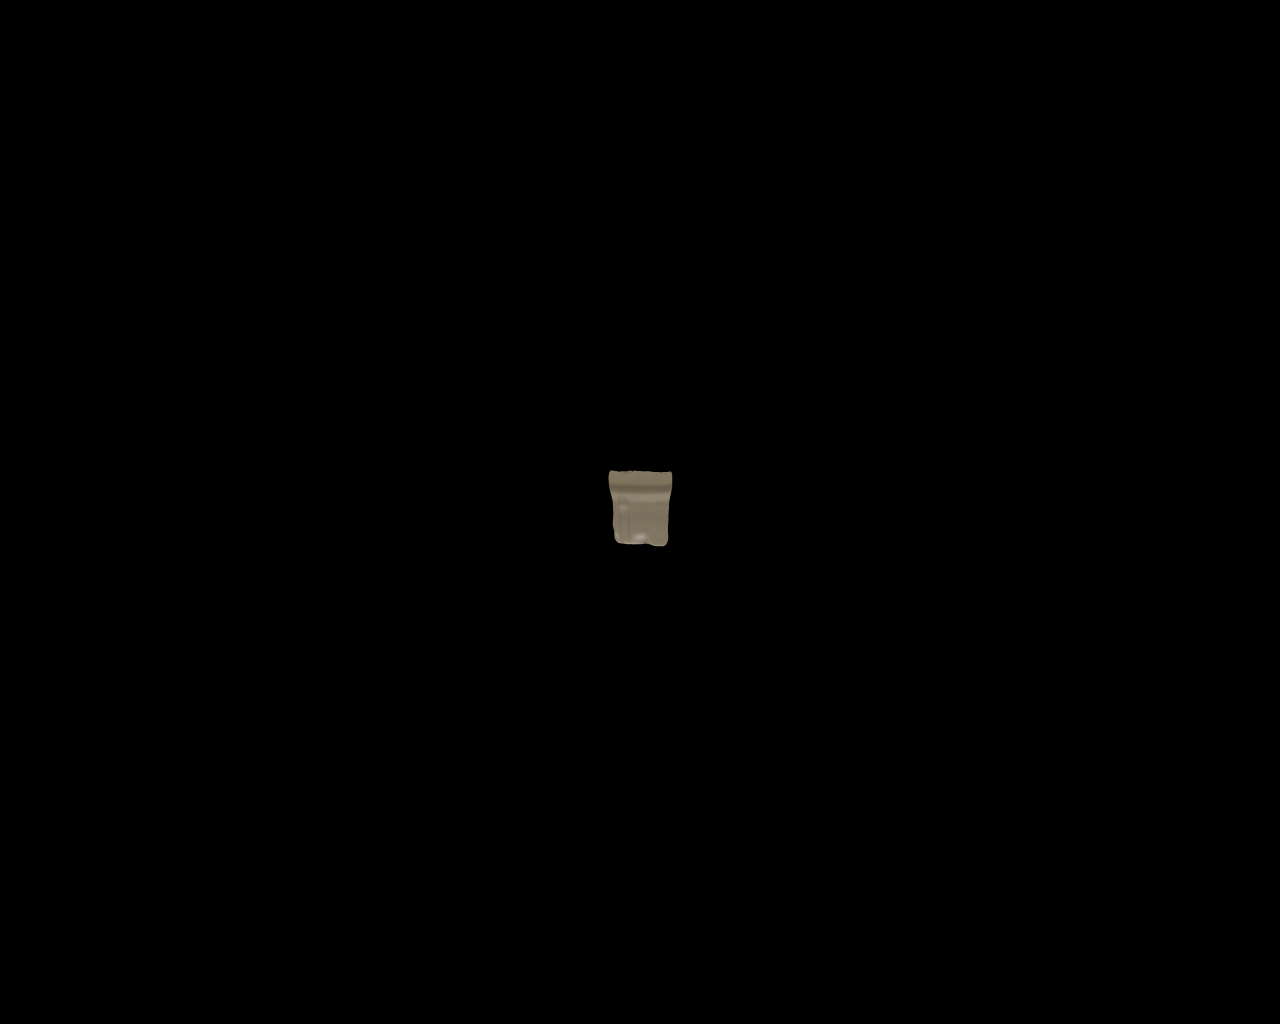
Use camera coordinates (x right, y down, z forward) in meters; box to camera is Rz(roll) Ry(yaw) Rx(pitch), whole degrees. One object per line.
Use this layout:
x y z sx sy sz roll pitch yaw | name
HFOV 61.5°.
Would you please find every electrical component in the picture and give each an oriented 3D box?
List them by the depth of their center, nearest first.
0.001 -0.003 0.650 0.040 0.046 0.040 0 4 0 | electrical component
